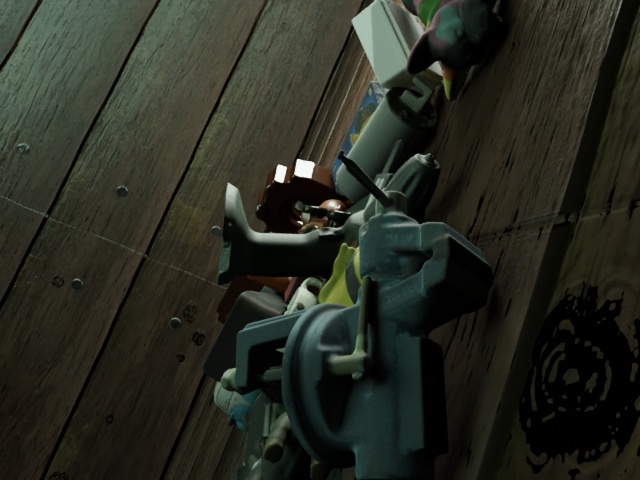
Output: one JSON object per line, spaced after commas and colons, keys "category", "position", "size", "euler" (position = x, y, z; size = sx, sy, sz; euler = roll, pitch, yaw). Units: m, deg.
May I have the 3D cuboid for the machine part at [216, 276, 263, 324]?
{"category": "machine part", "position": [-0.120, 0.099, 1.157], "size": [0.201, 0.087, 0.201], "euler": [-59, -11, 15]}

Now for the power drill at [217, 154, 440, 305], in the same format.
{"category": "power drill", "position": [-0.003, -0.007, 0.572], "size": [0.086, 0.207, 0.231], "euler": [-104, 24, -48]}

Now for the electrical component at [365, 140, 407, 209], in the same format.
{"category": "electrical component", "position": [0.091, -0.058, 0.659], "size": [0.075, 0.048, 0.119], "euler": [-152, 86, -80]}

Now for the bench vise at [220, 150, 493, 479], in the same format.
{"category": "bench vise", "position": [0.009, 0.074, 0.421], "size": [0.241, 0.128, 0.223], "euler": [-19, 67, 37]}

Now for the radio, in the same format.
{"category": "radio", "position": [-0.087, 0.152, 0.833], "size": [0.131, 0.073, 0.229], "euler": [-63, -12, -2]}

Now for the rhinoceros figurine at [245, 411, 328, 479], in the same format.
{"category": "rhinoceros figurine", "position": [-0.056, 0.269, 0.595], "size": [0.190, 0.073, 0.112], "euler": [-64, 11, 14]}

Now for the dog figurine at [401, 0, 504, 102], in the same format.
{"category": "dog figurine", "position": [0.149, -0.281, 0.662], "size": [0.192, 0.108, 0.219], "euler": [5, 74, 55]}

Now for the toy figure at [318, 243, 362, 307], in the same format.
{"category": "toy figure", "position": [0.035, 0.083, 0.530], "size": [0.180, 0.082, 0.089], "euler": [-56, 31, 16]}

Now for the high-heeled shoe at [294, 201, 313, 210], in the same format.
{"category": "high-heeled shoe", "position": [-0.037, -0.071, 1.112], "size": [0.086, 0.145, 0.249], "euler": [-68, 11, -15]}

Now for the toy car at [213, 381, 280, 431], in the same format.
{"category": "toy car", "position": [-0.138, 0.272, 0.971], "size": [0.109, 0.103, 0.162], "euler": [-66, 11, -4]}

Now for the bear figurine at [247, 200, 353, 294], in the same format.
{"category": "bear figurine", "position": [-0.022, 0.001, 0.912], "size": [0.120, 0.132, 0.195], "euler": [-38, -27, -61]}

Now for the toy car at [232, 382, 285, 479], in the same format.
{"category": "toy car", "position": [-0.076, 0.276, 0.753], "size": [0.073, 0.056, 0.202], "euler": [-57, 12, 16]}

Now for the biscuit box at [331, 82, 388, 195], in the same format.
{"category": "biscuit box", "position": [0.077, -0.152, 0.847], "size": [0.202, 0.059, 0.063], "euler": [117, 147, -53]}

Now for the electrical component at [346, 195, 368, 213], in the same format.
{"category": "electrical component", "position": [0.061, -0.037, 0.753], "size": [0.094, 0.021, 0.063], "euler": [-35, 16, 11]}

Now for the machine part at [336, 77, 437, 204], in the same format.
{"category": "machine part", "position": [0.089, -0.127, 0.753], "size": [0.243, 0.079, 0.079], "euler": [-54, 15, 50]}

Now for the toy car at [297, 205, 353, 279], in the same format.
{"category": "toy car", "position": [-0.002, -0.002, 0.744], "size": [0.202, 0.053, 0.089], "euler": [-154, 72, -73]}

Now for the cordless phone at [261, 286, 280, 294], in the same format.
{"category": "cordless phone", "position": [-0.068, 0.116, 1.054], "size": [0.146, 0.089, 0.184], "euler": [-62, -2, 26]}

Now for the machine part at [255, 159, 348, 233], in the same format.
{"category": "machine part", "position": [-0.028, -0.058, 0.970], "size": [0.056, 0.179, 0.179], "euler": [-81, 17, -48]}
